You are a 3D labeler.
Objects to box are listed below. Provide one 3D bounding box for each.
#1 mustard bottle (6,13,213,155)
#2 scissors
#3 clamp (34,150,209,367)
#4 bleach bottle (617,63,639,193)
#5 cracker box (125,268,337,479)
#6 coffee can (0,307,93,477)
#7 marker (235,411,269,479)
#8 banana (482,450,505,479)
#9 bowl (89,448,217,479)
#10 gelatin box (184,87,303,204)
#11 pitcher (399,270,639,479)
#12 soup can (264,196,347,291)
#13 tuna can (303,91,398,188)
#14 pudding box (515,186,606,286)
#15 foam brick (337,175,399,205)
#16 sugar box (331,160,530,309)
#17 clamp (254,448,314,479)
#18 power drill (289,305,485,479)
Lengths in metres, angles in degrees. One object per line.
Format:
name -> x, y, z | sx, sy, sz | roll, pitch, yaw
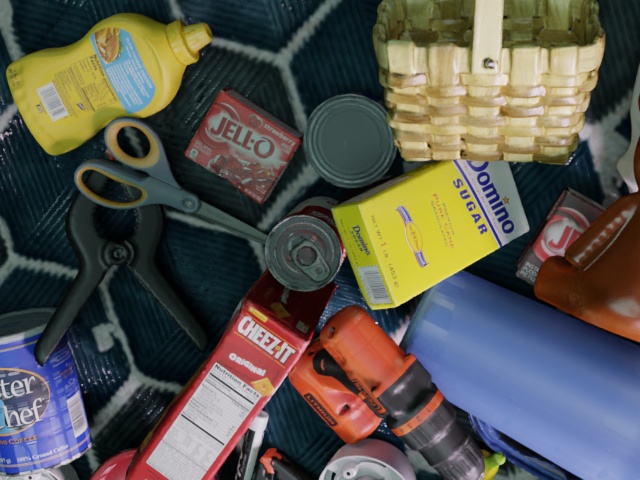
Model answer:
mustard bottle -> -0.187, -0.155, 0.986 | 0.192, 0.058, 0.096 | -21, 103, 15
scissors -> -0.125, -0.055, 0.996 | 0.201, 0.016, 0.096 | 11, 106, -11
clamp -> -0.202, 0.020, 1.015 | 0.164, 0.036, 0.210 | -10, 91, -16
bleach bottle -> 0.304, -0.134, 0.889 | 0.103, 0.067, 0.251 | 33, 117, 34
cracker box -> -0.080, 0.127, 0.979 | 0.072, 0.164, 0.214 | 34, 107, -1
coffee can -> -0.291, 0.148, 1.057 | 0.103, 0.102, 0.140 | -8, 102, 13
marker -> -0.074, 0.229, 1.077 | 0.020, 0.020, 0.121 | 16, 106, 7
banana -> 0.111, 0.268, 1.022 | 0.037, 0.069, 0.198 | 38, 100, 17
bowl -> -0.158, 0.275, 1.086 | 0.162, 0.055, 0.162 | 3, 104, 11
gelatin box -> -0.070, -0.088, 0.994 | 0.089, 0.030, 0.073 | 33, 107, 1
pitcher -> 0.190, 0.128, 0.953 | 0.243, 0.145, 0.149 | 27, 86, 7
soup can -> -0.006, 0.001, 0.965 | 0.068, 0.102, 0.068 | 2, 103, 10
tuna can -> 0.030, -0.092, 0.972 | 0.086, 0.033, 0.086 | 3, 104, 10
pudding box -> 0.245, 0.018, 0.954 | 0.113, 0.039, 0.090 | 29, 107, 3
foam brick -> 0.052, -0.023, 0.962 | 0.053, 0.078, 0.051 | -19, 98, 12
sugar box -> 0.099, -0.017, 0.911 | 0.048, 0.175, 0.093 | -7, 107, 56
clamp -> -0.016, 0.292, 1.072 | 0.120, 0.039, 0.171 | -9, 101, 8
power drill -> 0.052, 0.143, 0.950 | 0.057, 0.188, 0.184 | -40, 93, -21
